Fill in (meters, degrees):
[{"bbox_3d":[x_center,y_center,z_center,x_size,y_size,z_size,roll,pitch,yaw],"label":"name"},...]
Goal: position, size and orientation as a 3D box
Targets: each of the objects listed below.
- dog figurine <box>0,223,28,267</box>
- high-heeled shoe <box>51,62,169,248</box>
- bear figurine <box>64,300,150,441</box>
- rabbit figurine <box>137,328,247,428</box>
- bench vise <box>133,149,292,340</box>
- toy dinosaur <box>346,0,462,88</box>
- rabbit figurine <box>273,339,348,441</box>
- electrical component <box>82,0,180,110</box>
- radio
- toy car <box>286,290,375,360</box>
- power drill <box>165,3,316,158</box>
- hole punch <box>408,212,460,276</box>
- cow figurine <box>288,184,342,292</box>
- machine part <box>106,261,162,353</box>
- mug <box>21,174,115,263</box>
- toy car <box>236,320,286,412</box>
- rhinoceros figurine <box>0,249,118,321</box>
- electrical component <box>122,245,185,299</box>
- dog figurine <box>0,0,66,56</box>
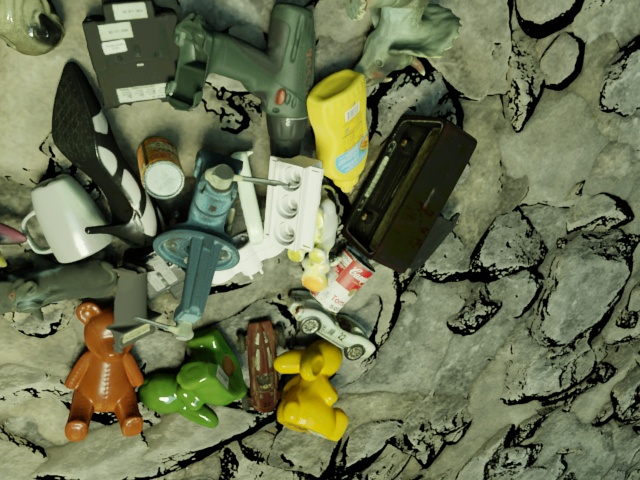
[{"bbox_3d":[-0.458,-0.058,0.647,0.219,0.109,0.191,35,105,-24],"label":"dog figurine"},{"bbox_3d":[-0.273,-0.109,0.735,0.145,0.086,0.248,-16,104,-60],"label":"high-heeled shoe"},{"bbox_3d":[-0.327,0.196,0.837,0.120,0.132,0.195,6,121,-27],"label":"bear figurine"},{"bbox_3d":[-0.223,0.247,0.927,0.170,0.121,0.158,-21,131,14],"label":"rabbit figurine"},{"bbox_3d":[-0.156,0.010,0.717,0.129,0.240,0.223,20,150,-27],"label":"bench vise"},{"bbox_3d":[0.107,-0.391,0.683,0.192,0.131,0.404,-7,116,-30],"label":"toy dinosaur"},{"bbox_3d":[-0.018,0.254,0.974,0.162,0.122,0.173,49,56,-41],"label":"rabbit figurine"},{"bbox_3d":[-0.229,-0.240,0.674,0.115,0.058,0.134,-11,120,-16],"label":"electrical component"},{"bbox_3d":[0.130,-0.076,0.829,0.073,0.131,0.229,26,97,-29],"label":"radio"},{"bbox_3d":[0.019,0.152,0.964,0.201,0.074,0.056,36,102,-31],"label":"toy car"},{"bbox_3d":[-0.091,-0.197,0.705,0.207,0.086,0.231,-3,114,-39],"label":"power drill"},{"bbox_3d":[0.158,-0.016,0.928,0.142,0.092,0.115,-55,149,11],"label":"hole punch"},{"bbox_3d":[-0.003,-0.002,0.874,0.068,0.098,0.167,12,125,24],"label":"cow figurine"},{"bbox_3d":[-0.271,0.094,0.784,0.084,0.039,0.138,-25,132,-47],"label":"machine part"},{"bbox_3d":[-0.355,-0.031,0.737,0.110,0.081,0.107,-15,113,6],"label":"mug"},{"bbox_3d":[-0.104,0.235,0.980,0.089,0.053,0.201,-6,120,-13],"label":"toy car"},{"bbox_3d":[-0.384,0.067,0.754,0.190,0.112,0.073,-10,122,-24],"label":"rhinoceros figurine"},{"bbox_3d":[-0.244,0.054,0.834,0.075,0.048,0.119,-27,121,-3],"label":"electrical component"},{"bbox_3d":[-0.405,-0.261,0.586,0.172,0.121,0.190,-8,145,22],"label":"dog figurine"}]
